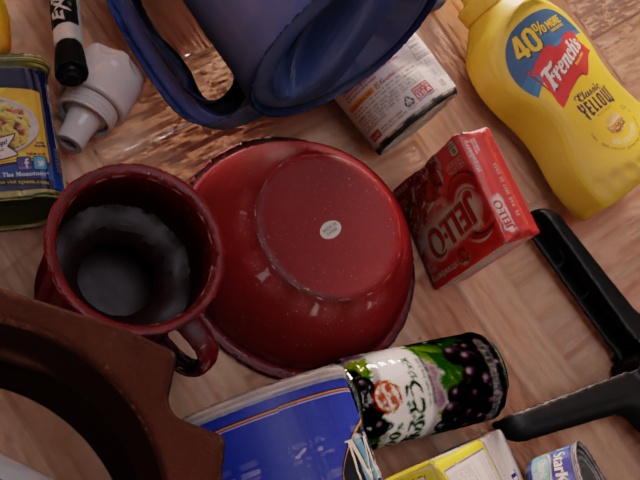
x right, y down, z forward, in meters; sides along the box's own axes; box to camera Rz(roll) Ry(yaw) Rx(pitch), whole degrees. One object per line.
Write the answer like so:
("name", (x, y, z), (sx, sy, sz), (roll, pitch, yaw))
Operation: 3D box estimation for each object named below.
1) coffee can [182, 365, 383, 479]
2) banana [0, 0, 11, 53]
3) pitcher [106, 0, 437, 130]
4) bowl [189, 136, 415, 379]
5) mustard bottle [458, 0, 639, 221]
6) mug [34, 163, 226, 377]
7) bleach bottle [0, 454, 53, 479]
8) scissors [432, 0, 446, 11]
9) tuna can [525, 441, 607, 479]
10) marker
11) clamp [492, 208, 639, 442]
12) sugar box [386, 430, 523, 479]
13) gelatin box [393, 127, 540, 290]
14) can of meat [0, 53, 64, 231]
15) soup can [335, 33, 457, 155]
("coffee can", (-0.012, 0.148, 0.547), (0.102, 0.103, 0.140), (-14, 76, -28))
("banana", (-0.199, -0.188, 0.628), (0.037, 0.070, 0.198), (36, 53, -54))
("pitcher", (-0.057, -0.192, 0.617), (0.149, 0.145, 0.243), (-29, 72, -27))
("bowl", (-0.004, 0.001, 0.638), (0.162, 0.055, 0.162), (8, 67, -20))
("mustard bottle", (0.159, -0.113, 0.753), (0.096, 0.058, 0.191), (-36, 86, -29))
("mug", (-0.098, 0.026, 0.570), (0.117, 0.082, 0.093), (47, 59, 0))
("bleach bottle", (-0.187, 0.141, 0.498), (0.250, 0.068, 0.102), (28, 60, -8))
("scissors", (0.034, -0.237, 0.773), (0.096, 0.016, 0.202), (1, 61, -35))
("tuna can", (0.153, 0.164, 0.625), (0.086, 0.034, 0.086), (53, 21, -31))
("marker", (-0.149, -0.133, 0.625), (0.020, 0.020, 0.121), (4, 46, -22))
("clamp", (0.210, 0.075, 0.711), (0.209, 0.036, 0.164), (18, 63, -19))
("sugar box", (0.080, 0.155, 0.556), (0.048, 0.176, 0.093), (-25, 77, 13))
("gelatin box", (0.088, -0.018, 0.665), (0.030, 0.089, 0.073), (-16, 77, -28))
("can of meat", (-0.192, -0.051, 0.576), (0.101, 0.058, 0.084), (-5, 73, -25))
("soup can", (0.033, -0.115, 0.693), (0.068, 0.069, 0.102), (-36, 87, -31))
